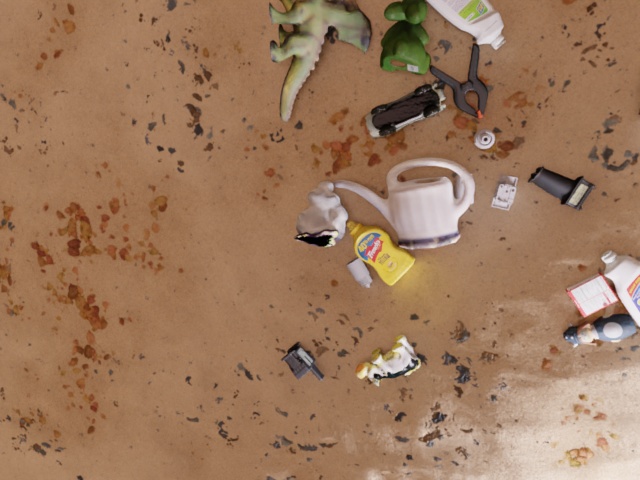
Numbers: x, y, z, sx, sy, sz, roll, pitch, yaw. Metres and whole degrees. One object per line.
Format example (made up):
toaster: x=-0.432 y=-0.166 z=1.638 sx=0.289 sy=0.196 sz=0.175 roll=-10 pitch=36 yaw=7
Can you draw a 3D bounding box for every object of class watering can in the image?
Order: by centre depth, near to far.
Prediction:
watering can: x=0.211 y=-0.083 z=1.275 sx=0.346 sy=0.223 sz=0.105 roll=-7 pitch=10 yaw=27

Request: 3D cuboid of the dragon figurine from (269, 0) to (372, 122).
dragon figurine: x=0.005 y=-0.500 z=1.261 sx=0.243 sy=0.404 sz=0.124 roll=-1 pitch=18 yaw=6

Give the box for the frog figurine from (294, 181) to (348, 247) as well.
frog figurine: x=0.004 y=-0.068 z=1.342 sx=0.136 sy=0.163 sz=0.121 roll=-16 pitch=-33 yaw=33
